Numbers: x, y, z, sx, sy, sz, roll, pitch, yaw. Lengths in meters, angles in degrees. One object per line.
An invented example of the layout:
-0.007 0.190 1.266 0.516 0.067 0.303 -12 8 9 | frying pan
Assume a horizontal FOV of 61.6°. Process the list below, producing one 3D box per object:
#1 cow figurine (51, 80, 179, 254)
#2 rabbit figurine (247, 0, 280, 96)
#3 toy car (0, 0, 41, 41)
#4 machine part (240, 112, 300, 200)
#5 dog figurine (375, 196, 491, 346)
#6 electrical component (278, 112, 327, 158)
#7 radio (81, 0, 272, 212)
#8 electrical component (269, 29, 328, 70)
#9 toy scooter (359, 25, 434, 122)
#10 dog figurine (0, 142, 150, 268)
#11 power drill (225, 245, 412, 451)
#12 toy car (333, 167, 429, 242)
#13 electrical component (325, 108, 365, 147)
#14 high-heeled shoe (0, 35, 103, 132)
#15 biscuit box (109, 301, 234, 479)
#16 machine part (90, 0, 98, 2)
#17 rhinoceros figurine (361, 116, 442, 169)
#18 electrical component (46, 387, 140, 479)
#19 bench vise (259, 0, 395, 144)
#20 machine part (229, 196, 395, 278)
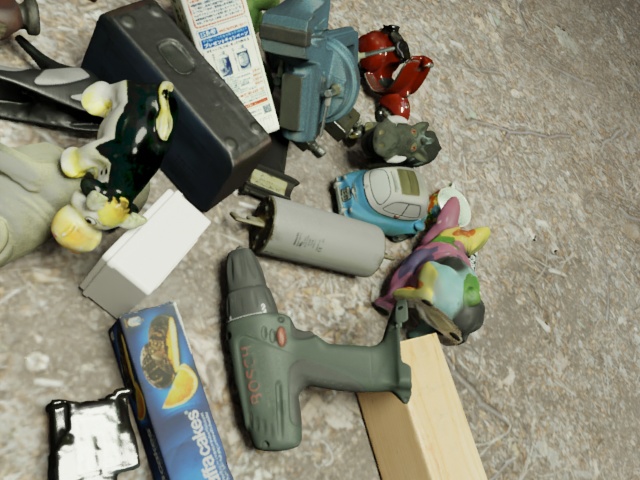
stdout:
-0.181 -0.067 0.493 0.068 0.098 0.167 35 61 -56 | cow figurine
-0.120 -0.272 0.740 0.159 0.121 0.170 -19 95 -35 | rabbit figurine
-0.370 -0.276 0.585 0.089 0.053 0.202 -10 48 -36 | toy car
-0.067 -0.112 0.745 0.084 0.039 0.139 15 61 -19 | machine part
0.183 0.033 0.757 0.108 0.191 0.219 39 66 -8 | dog figurine
-0.021 -0.168 0.812 0.094 0.021 0.063 42 50 -10 | electrical component
-0.170 -0.155 0.633 0.229 0.131 0.073 48 52 -5 | radio
-0.016 -0.292 0.854 0.134 0.058 0.115 5 63 -32 | electrical component
0.126 -0.290 0.900 0.075 0.135 0.184 -8 71 -35 | toy scooter
-0.270 -0.022 0.532 0.190 0.121 0.172 22 89 -44 | dog figurine
-0.003 0.109 0.601 0.207 0.086 0.232 -3 73 -3 | power drill
0.105 -0.066 0.796 0.161 0.103 0.109 9 62 -33 | toy car
0.035 -0.192 0.847 0.102 0.045 0.078 47 52 -6 | electrical component
-0.332 -0.131 0.539 0.145 0.086 0.249 47 45 -4 | high-heeled shoe
-0.148 0.167 0.532 0.059 0.063 0.202 -14 76 -37 | biscuit box
-0.321 -0.430 0.697 0.201 0.087 0.201 22 56 -26 | machine part
0.124 -0.141 0.813 0.190 0.112 0.073 -6 103 -58 | rhinoceros figurine
-0.204 0.199 0.487 0.075 0.048 0.119 -4 70 -35 | electrical component
0.002 -0.255 0.727 0.240 0.129 0.223 -42 133 -53 | bench vise
-0.001 -0.002 0.706 0.243 0.079 0.079 15 60 -29 | machine part
